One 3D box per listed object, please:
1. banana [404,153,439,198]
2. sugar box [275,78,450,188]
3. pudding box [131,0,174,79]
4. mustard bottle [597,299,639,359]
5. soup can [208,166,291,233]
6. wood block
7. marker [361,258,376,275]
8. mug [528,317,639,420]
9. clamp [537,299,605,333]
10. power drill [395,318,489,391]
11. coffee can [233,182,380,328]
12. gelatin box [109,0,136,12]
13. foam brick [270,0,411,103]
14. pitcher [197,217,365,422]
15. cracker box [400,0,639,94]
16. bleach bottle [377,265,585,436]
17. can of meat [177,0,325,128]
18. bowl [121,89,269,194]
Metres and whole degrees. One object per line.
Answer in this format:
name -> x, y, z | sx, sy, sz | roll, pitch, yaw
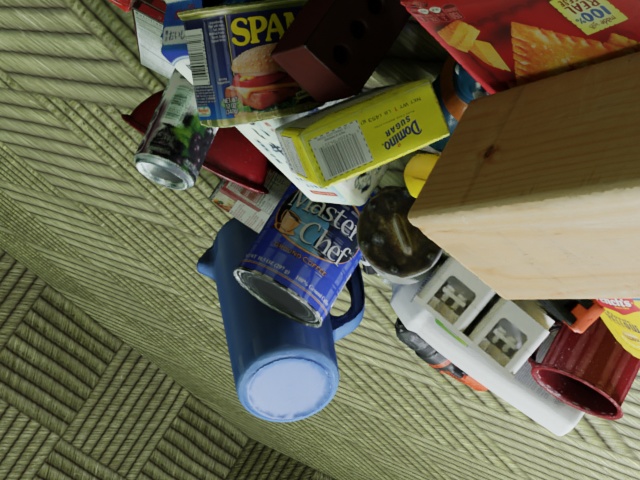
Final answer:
banana -> 0.108, -0.039, 0.779 | 0.069, 0.037, 0.198 | 13, -176, -19
sugar box -> 0.024, -0.076, 0.755 | 0.176, 0.093, 0.048 | -141, 29, -83
pudding box -> -0.117, -0.173, 0.947 | 0.090, 0.039, 0.113 | 30, 161, 3
mustard bottle -> 0.241, 0.029, 0.846 | 0.096, 0.058, 0.191 | 29, 166, 51
soup can -> -0.060, -0.044, 1.159 | 0.102, 0.068, 0.069 | 34, 163, -8
wood block -> 0.149, -0.030, 0.539 | 0.090, 0.090, 0.206 | 37, 161, -21
marker -> 0.050, 0.009, 1.199 | 0.020, 0.020, 0.121 | 25, 162, 21
mug -> 0.251, 0.110, 1.017 | 0.117, 0.081, 0.093 | 11, 154, 50
clamp -> 0.171, 0.022, 0.892 | 0.164, 0.036, 0.210 | 41, -175, -39
power drill -> 0.196, 0.141, 1.226 | 0.184, 0.057, 0.188 | 31, 169, -39
coffee can -> -0.007, 0.001, 1.066 | 0.103, 0.140, 0.103 | 29, 163, 9
gelatin box -> -0.188, -0.238, 0.898 | 0.089, 0.030, 0.073 | 34, 164, -7
foam brick -> 0.014, -0.141, 0.732 | 0.053, 0.078, 0.051 | 40, 163, -25
pitcher -> -0.038, 0.081, 1.185 | 0.144, 0.149, 0.243 | 39, -158, -31
cracker box -> 0.171, -0.097, 0.589 | 0.213, 0.072, 0.164 | 40, 162, -27
bleach bottle -> 0.174, 0.092, 1.109 | 0.251, 0.102, 0.068 | 36, 161, 9
can of meat -> -0.047, -0.131, 0.777 | 0.058, 0.101, 0.084 | 8, 109, 51
bowl -> -0.110, -0.106, 1.041 | 0.162, 0.055, 0.162 | 28, -174, -4
